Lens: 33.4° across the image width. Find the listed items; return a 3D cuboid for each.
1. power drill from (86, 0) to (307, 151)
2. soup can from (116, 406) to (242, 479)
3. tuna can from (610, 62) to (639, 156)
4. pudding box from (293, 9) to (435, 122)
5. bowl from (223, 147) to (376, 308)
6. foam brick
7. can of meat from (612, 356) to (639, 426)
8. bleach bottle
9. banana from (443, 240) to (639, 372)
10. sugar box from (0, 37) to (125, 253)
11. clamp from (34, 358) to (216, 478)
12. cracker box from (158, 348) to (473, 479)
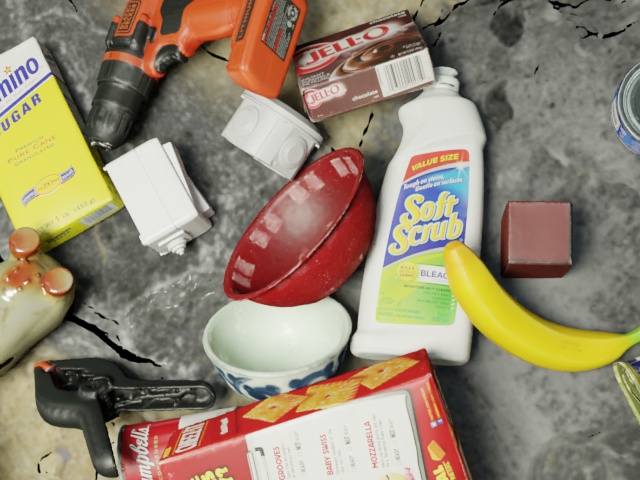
[{"bbox_3d":[-0.112,-0.160,0.913,0.188,0.057,0.184,6,73,36],"label":"power drill"},{"bbox_3d":[-0.110,0.179,0.888,0.102,0.068,0.068,-10,79,4],"label":"soup can"},{"bbox_3d":[0.292,-0.112,0.904,0.086,0.033,0.086,-1,79,8],"label":"tuna can"},{"bbox_3d":[0.035,-0.151,0.917,0.113,0.039,0.090,-16,35,3],"label":"pudding box"},{"bbox_3d":[-0.006,0.001,0.881,0.055,0.162,0.162,42,87,-20],"label":"bowl"},{"bbox_3d":[0.177,0.001,0.877,0.053,0.078,0.051,1,79,5],"label":"foam brick"},{"bbox_3d":[0.296,0.127,0.850,0.084,0.057,0.102,-25,78,0],"label":"can of meat"},{"bbox_3d":[0.086,-0.024,0.901,0.102,0.068,0.251,4,79,5],"label":"bleach bottle"},{"bbox_3d":[0.170,0.063,0.857,0.197,0.037,0.070,22,98,-19],"label":"banana"},{"bbox_3d":[-0.256,-0.086,0.963,0.093,0.048,0.176,-29,79,2],"label":"sugar box"},{"bbox_3d":[-0.172,0.132,0.891,0.172,0.120,0.039,24,125,44],"label":"clamp"},{"bbox_3d":[0.008,0.196,0.817,0.214,0.072,0.164,-19,101,7],"label":"cracker box"}]
